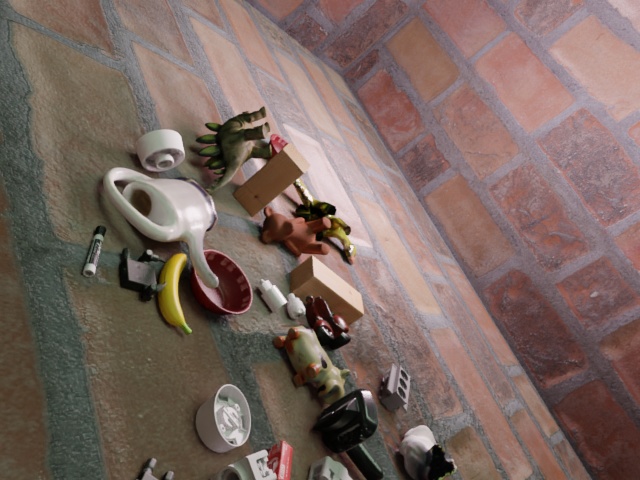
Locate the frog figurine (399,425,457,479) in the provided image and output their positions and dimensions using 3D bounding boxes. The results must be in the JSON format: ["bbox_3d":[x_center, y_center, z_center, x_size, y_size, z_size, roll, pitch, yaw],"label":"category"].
[{"bbox_3d":[0.254,0.543,1.316,0.136,0.123,0.160,31,-7,-25],"label":"frog figurine"}]

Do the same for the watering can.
[{"bbox_3d":[-0.293,-0.036,1.069,0.350,0.102,0.226,42,21,11],"label":"watering can"}]

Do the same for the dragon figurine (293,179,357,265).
[{"bbox_3d":[0.005,-0.090,1.787,0.411,0.122,0.243,56,6,4],"label":"dragon figurine"}]
